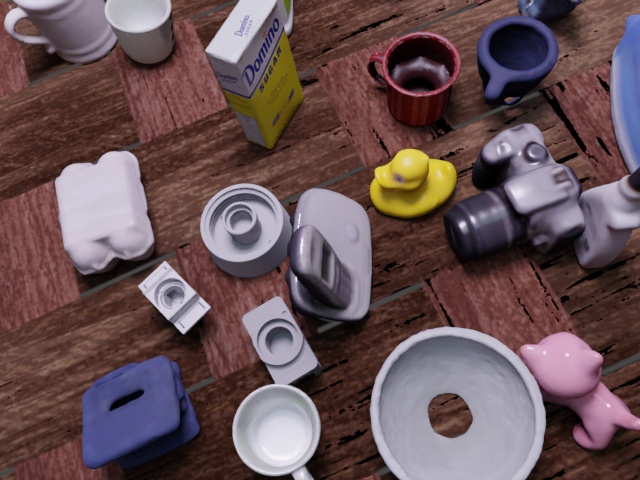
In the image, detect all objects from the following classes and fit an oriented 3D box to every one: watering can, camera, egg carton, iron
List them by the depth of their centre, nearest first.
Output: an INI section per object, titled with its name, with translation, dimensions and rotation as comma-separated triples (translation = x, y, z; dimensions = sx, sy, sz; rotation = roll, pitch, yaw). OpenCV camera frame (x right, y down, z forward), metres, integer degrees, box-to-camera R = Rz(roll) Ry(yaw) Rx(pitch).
[camera]
translation = 0.205, -0.046, 0.640
dimensions = 0.137, 0.101, 0.143
rotation = -22, 69, -2
[iron]
translation = 0.410, -0.169, 0.641
dimensions = 0.118, 0.141, 0.258
rotation = 5, 71, 8
[egg carton]
translation = -0.263, -0.035, 0.704
dimensions = 0.107, 0.069, 0.150
rotation = -19, 69, -1
[watering can]
translation = -0.351, -0.341, 0.759
dimensions = 0.100, 0.194, 0.173
rotation = 14, 72, 11

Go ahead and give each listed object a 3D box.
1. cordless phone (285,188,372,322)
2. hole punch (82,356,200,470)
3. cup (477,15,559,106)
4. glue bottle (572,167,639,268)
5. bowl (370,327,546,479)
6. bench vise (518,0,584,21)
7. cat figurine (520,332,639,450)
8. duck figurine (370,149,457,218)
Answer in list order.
[cordless phone]
translation = 0.005, 0.002, 0.599
dimensions = 0.094, 0.185, 0.147
rotation = -3, 70, 6
[hole punch]
translation = -0.198, 0.181, 0.606
dimensions = 0.108, 0.091, 0.101
rotation = -25, 69, -3
[cup]
translation = 0.226, -0.196, 0.696
dimensions = 0.091, 0.095, 0.118
rotation = 27, 75, 15
[glue bottle]
translation = 0.299, -0.031, 0.585
dimensions = 0.037, 0.173, 0.078
rotation = -7, 69, 4
[bowl]
translation = 0.134, 0.177, 0.580
dimensions = 0.167, 0.075, 0.167
rotation = -2, 70, 6
[bench vise]
translation = 0.286, -0.396, 0.696
dimensions = 0.121, 0.220, 0.207
rotation = -35, 70, -7
[cat figurine]
translation = 0.254, 0.140, 0.557
dimensions = 0.067, 0.118, 0.127
rotation = -43, 71, -9
[duck figurine]
translation = 0.109, -0.075, 0.669
dimensions = 0.104, 0.086, 0.077
rotation = -12, 69, 2
